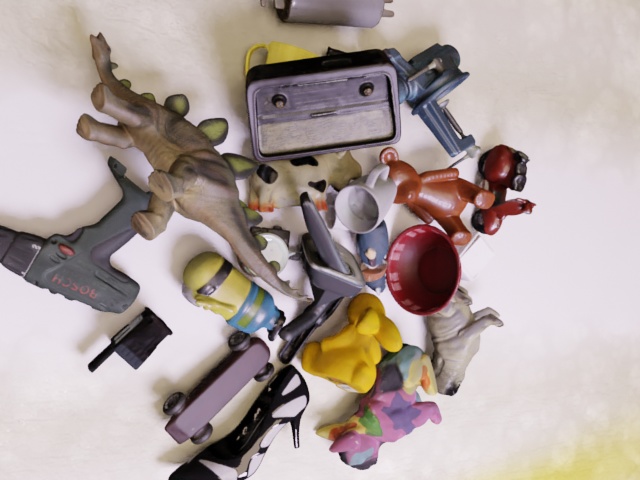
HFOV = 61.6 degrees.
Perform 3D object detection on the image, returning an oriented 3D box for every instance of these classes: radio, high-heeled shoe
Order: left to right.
[{"bbox_3d":[-0.127,0.297,0.869,0.249,0.086,0.145,-9,93,-27],"label":"high-heeled shoe"},{"bbox_3d":[0.004,-0.203,0.811,0.230,0.073,0.130,-9,126,-4],"label":"radio"}]

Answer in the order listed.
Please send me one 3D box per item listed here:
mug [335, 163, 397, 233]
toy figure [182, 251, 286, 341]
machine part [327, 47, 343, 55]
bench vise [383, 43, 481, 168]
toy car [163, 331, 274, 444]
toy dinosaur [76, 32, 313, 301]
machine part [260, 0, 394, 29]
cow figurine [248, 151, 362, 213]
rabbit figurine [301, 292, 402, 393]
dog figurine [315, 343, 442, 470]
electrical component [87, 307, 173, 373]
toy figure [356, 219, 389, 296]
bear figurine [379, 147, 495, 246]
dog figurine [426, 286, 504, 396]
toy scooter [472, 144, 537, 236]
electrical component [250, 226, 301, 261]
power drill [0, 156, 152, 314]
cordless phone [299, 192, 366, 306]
[{"bbox_3d":[0.085,-0.078,0.881,0.107,0.081,0.109,-39,148,-53],"label":"mug"},{"bbox_3d":[-0.135,0.089,0.850,0.180,0.082,0.089,31,69,-18],"label":"toy figure"},{"bbox_3d":[0.039,-0.259,0.928,0.084,0.039,0.138,0,91,-32],"label":"machine part"},{"bbox_3d":[0.192,-0.235,0.943,0.224,0.129,0.240,-35,91,-33],"label":"bench vise"},{"bbox_3d":[-0.162,0.234,0.861,0.202,0.053,0.089,-43,119,-19],"label":"toy car"},{"bbox_3d":[-0.173,-0.085,0.748,0.471,0.105,0.198,58,38,-1],"label":"toy dinosaur"},{"bbox_3d":[0.017,-0.395,0.886,0.243,0.079,0.079,-5,96,-23],"label":"machine part"},{"bbox_3d":[-0.021,-0.110,0.888,0.195,0.086,0.127,-5,102,-23],"label":"cow figurine"},{"bbox_3d":[0.062,0.163,0.918,0.122,0.162,0.173,31,63,-11],"label":"rabbit figurine"},{"bbox_3d":[0.098,0.298,0.954,0.219,0.108,0.191,-16,100,-20],"label":"dog figurine"},{"bbox_3d":[-0.280,0.157,0.792,0.119,0.075,0.047,-47,109,-18],"label":"electrical component"},{"bbox_3d":[0.094,0.030,0.947,0.064,0.058,0.154,-33,135,-35],"label":"toy figure"},{"bbox_3d":[0.187,-0.082,0.956,0.196,0.132,0.120,14,116,-30],"label":"bear figurine"},{"bbox_3d":[0.229,0.181,1.018,0.172,0.121,0.190,39,102,19],"label":"dog figurine"},{"bbox_3d":[0.360,-0.097,1.027,0.075,0.135,0.183,12,87,-23],"label":"toy scooter"},{"bbox_3d":[-0.074,0.008,0.901,0.094,0.021,0.063,8,90,-23],"label":"electrical component"},{"bbox_3d":[-0.330,-0.017,0.756,0.232,0.086,0.207,40,74,-21],"label":"power drill"},{"bbox_3d":[-0.001,-0.003,0.858,0.089,0.147,0.184,-21,115,2],"label":"cordless phone"}]
